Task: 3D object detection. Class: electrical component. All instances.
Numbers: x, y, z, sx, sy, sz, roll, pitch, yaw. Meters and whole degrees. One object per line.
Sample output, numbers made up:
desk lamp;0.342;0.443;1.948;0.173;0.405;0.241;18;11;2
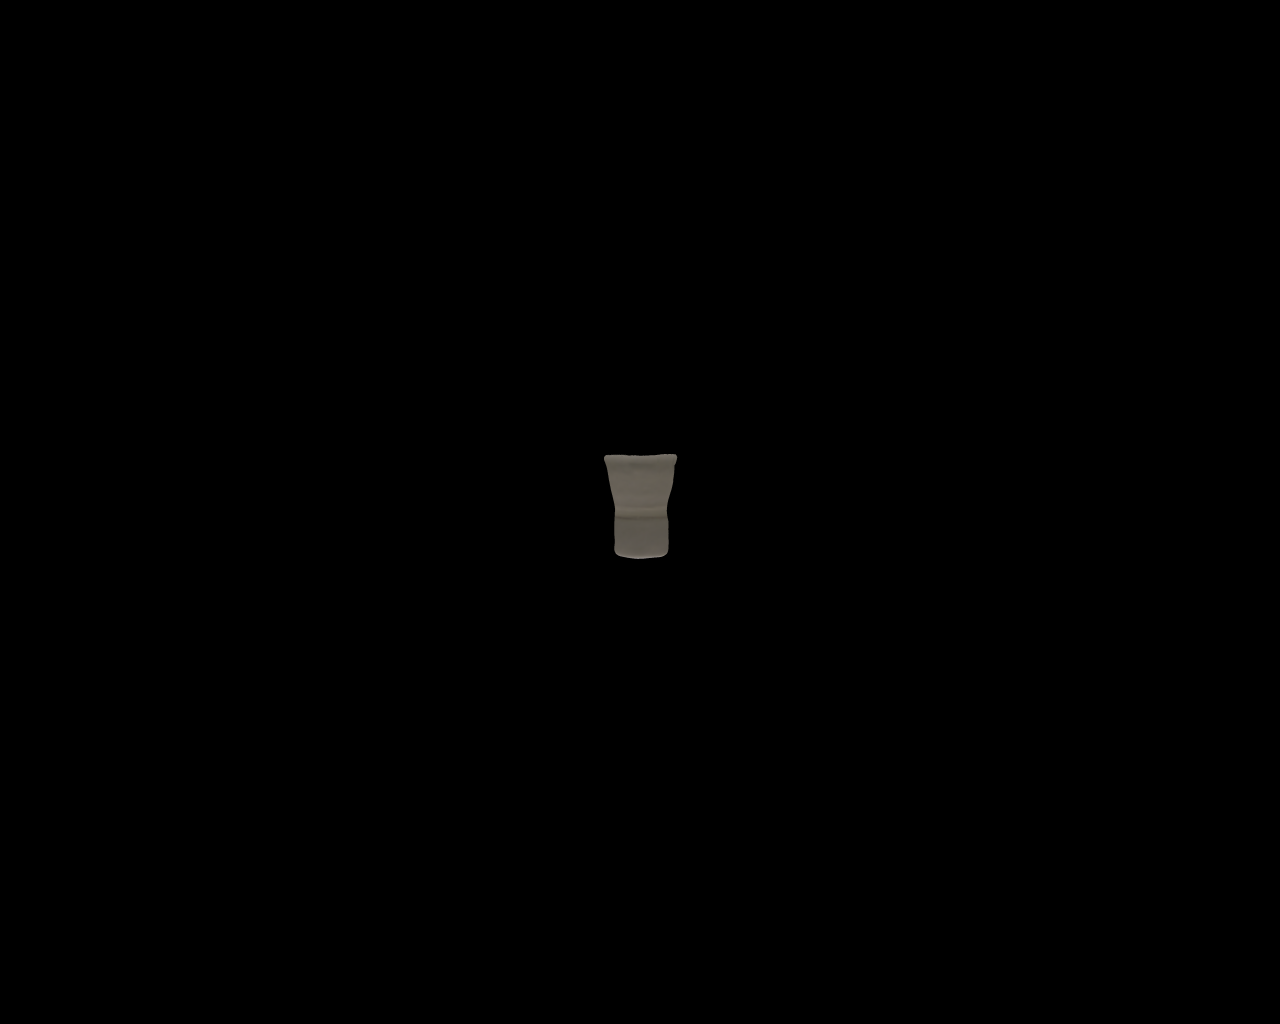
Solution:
electrical component;0.001;-0.003;0.650;0.044;0.065;0.044;0;5;0
